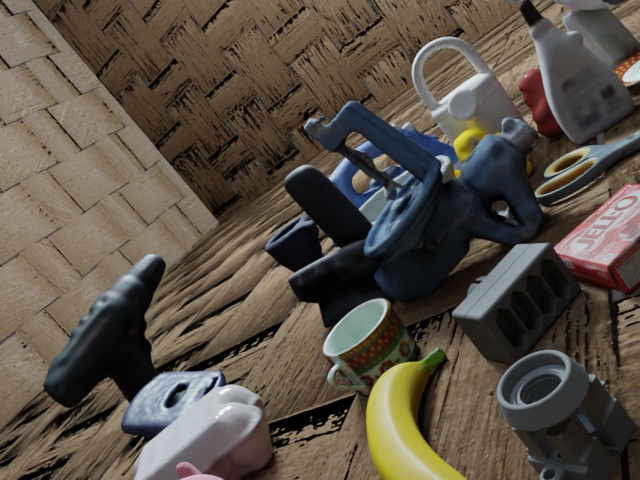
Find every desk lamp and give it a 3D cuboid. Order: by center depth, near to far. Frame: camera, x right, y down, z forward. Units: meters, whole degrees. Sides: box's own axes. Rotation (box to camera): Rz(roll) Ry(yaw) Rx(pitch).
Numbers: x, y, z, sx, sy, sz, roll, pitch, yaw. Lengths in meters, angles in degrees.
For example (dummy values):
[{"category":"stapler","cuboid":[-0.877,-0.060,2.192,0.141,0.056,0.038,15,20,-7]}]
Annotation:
[{"category":"desk lamp","cuboid":[0.347,-0.315,0.782,0.118,0.214,0.202,-43,12,-20]}]

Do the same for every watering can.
[{"category":"watering can","cuboid":[0.205,-0.188,0.784,0.101,0.194,0.172,-38,12,2]}]

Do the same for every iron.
[{"category":"iron","cuboid":[0.105,-0.101,0.888,0.258,0.141,0.118,-41,12,-12]}]

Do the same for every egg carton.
[{"category":"egg carton","cuboid":[-0.115,0.209,0.554,0.150,0.069,0.107,-40,12,-5]}]

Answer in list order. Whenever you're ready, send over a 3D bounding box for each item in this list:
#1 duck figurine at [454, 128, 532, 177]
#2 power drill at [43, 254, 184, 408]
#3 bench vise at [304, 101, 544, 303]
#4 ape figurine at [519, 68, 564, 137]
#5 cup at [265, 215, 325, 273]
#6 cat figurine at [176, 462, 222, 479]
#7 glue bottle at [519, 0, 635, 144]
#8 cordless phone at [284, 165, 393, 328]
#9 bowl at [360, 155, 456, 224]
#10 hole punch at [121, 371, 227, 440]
[{"category":"duck figurine","cuboid":[0.201,-0.099,0.723,0.078,0.086,0.104,-46,14,-32]},{"category":"power drill","cuboid":[-0.244,0.161,0.789,0.230,0.208,0.075,-47,14,-34]},{"category":"bench vise","cuboid":[0.101,-0.069,0.578,0.207,0.220,0.121,-39,12,0]},{"category":"ape figurine","cuboid":[0.292,-0.181,0.740,0.078,0.092,0.076,-45,13,-29]},{"category":"cup","cuboid":[-0.022,0.016,0.949,0.117,0.095,0.092,-25,18,49]},{"category":"cat figurine","cuboid":[-0.076,0.190,0.385,0.067,0.118,0.127,-41,12,-9]},{"category":"glue bottle","cuboid":[0.277,-0.197,0.647,0.078,0.173,0.037,-35,13,19]},{"category":"cordless phone","cuboid":[0.006,0.002,0.685,0.147,0.185,0.094,-30,15,38]},{"category":"bowl","cuboid":[0.118,-0.033,0.754,0.167,0.075,0.167,-37,12,9]},{"category":"hole punch","cuboid":[-0.161,0.200,0.681,0.101,0.091,0.109,-33,13,26]}]
